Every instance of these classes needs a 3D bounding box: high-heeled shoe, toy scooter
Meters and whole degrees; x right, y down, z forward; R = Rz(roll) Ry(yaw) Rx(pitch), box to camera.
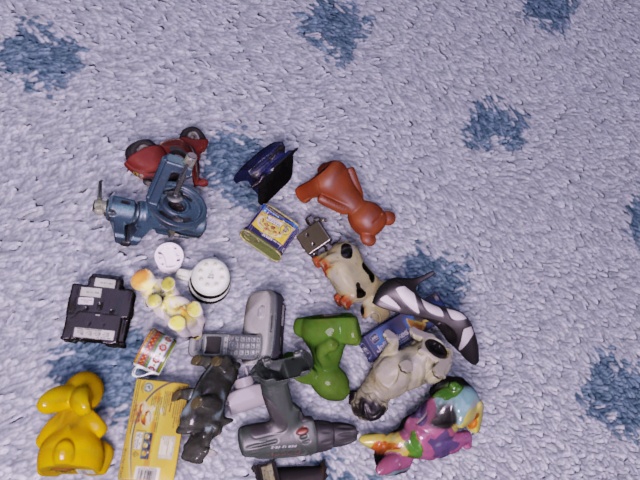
[{"bbox_3d":[0.216,0.176,1.084,0.145,0.086,0.248,-31,94,-8],"label":"high-heeled shoe"},{"bbox_3d":[-0.307,-0.157,1.130,0.184,0.075,0.135,-24,80,-25],"label":"toy scooter"}]

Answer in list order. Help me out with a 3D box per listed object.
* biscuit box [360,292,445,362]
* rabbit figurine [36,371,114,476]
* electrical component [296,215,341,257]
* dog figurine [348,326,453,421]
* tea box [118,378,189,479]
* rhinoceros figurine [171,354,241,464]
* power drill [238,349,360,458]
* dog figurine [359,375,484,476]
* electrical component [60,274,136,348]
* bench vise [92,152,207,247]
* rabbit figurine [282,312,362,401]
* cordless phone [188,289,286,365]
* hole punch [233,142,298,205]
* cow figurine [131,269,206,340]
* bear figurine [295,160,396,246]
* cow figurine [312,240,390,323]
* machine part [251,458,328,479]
[{"bbox_3d":[0.177,0.186,1.141,0.203,0.059,0.063,-28,80,-21],"label":"biscuit box"},{"bbox_3d":[-0.423,0.302,0.917,0.122,0.162,0.173,2,53,-1],"label":"rabbit figurine"},{"bbox_3d":[-0.004,-0.004,1.172,0.078,0.045,0.102,-41,82,6],"label":"electrical component"},{"bbox_3d":[0.161,0.277,1.063,0.172,0.190,0.121,11,35,-18],"label":"dog figurine"},{"bbox_3d":[-0.296,0.340,0.965,0.098,0.068,0.169,11,68,-11],"label":"tea box"},{"bbox_3d":[-0.202,0.294,0.955,0.112,0.073,0.190,50,45,-42],"label":"rhinoceros figurine"},{"bbox_3d":[-0.042,0.309,0.998,0.232,0.086,0.207,-8,117,-10],"label":"power drill"},{"bbox_3d":[0.189,0.364,1.029,0.219,0.191,0.109,-12,38,-22],"label":"dog figurine"},{"bbox_3d":[-0.412,0.131,1.013,0.115,0.058,0.134,10,69,-13],"label":"electrical component"},{"bbox_3d":[-0.307,-0.083,1.027,0.223,0.240,0.129,20,42,-21],"label":"bench vise"},{"bbox_3d":[0.010,0.235,1.056,0.159,0.121,0.170,-4,87,-12],"label":"rabbit figurine"},{"bbox_3d":[-0.162,0.172,1.058,0.184,0.088,0.146,0,71,6],"label":"cordless phone"},{"bbox_3d":[-0.121,-0.155,1.157,0.092,0.115,0.142,43,67,11],"label":"hole punch"},{"bbox_3d":[-0.290,0.123,1.035,0.167,0.098,0.068,37,68,22],"label":"cow figurine"},{"bbox_3d":[0.062,-0.081,1.189,0.195,0.132,0.120,47,67,-15],"label":"bear figurine"},{"bbox_3d":[0.085,0.089,1.133,0.127,0.085,0.194,-34,99,-10],"label":"cow figurine"},{"bbox_3d":[-0.052,0.436,0.992,0.139,0.084,0.039,-2,114,-20],"label":"machine part"}]
